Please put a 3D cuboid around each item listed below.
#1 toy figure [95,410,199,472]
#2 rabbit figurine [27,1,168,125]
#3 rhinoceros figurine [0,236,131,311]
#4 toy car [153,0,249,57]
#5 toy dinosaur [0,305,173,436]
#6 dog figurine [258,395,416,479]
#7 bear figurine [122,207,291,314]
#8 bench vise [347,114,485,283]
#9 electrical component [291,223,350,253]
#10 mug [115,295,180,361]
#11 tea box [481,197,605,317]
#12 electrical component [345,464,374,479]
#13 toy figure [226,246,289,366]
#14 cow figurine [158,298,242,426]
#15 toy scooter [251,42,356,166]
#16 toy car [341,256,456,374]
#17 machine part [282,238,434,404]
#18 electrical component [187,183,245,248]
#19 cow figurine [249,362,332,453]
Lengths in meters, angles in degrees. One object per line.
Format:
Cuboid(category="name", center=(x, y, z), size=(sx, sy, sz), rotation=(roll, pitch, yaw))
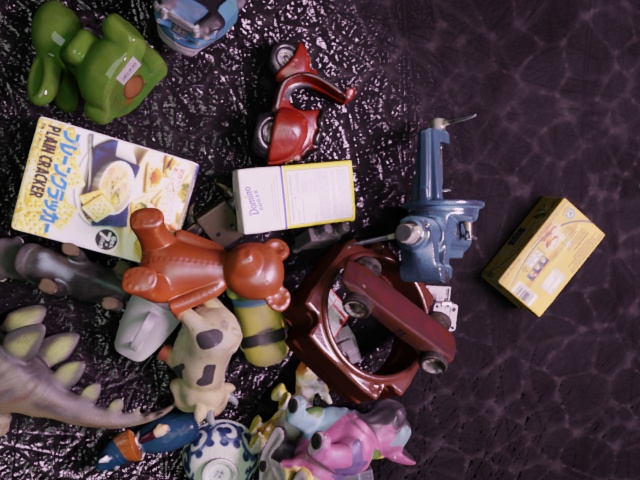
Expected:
Cuboid(category="toy figure", center=(-0.262, 0.304, 0.813), size=(0.154, 0.058, 0.064), rotation=(-17, 120, -9))
Cuboid(category="rabbit figurine", center=(-0.322, -0.243, 0.733), size=(0.170, 0.121, 0.159), rotation=(37, 98, 8))
Cuboid(category="rhinoceros figurine", center=(-0.357, 0.044, 0.751), size=(0.190, 0.112, 0.073), rotation=(20, 77, -22))
Cuboid(category="toy car", center=(-0.171, -0.304, 0.731), size=(0.109, 0.162, 0.103), rotation=(26, 137, -17))
Cuboid(category="toy dinosaur", center=(-0.450, 0.187, 0.754), size=(0.471, 0.105, 0.198), rotation=(31, 88, -15))
Cuboid(category="dog figurine", center=(0.038, 0.316, 0.794), size=(0.219, 0.109, 0.191), rotation=(21, 99, -37))
Cuboid(category="bear figurine", center=(-0.137, 0.034, 0.697), size=(0.196, 0.131, 0.120), rotation=(1, 66, 1))
Cuboid(category="bench vise", center=(0.160, -0.060, 0.775), size=(0.223, 0.129, 0.240), rotation=(2, 88, -46))
Cuboid(category="electrical component", center=(-0.002, -0.002, 0.813), size=(0.063, 0.094, 0.021), rotation=(-4, 71, -40))
Cuboid(category="mug", center=(-0.250, 0.126, 0.776), size=(0.081, 0.110, 0.107), rotation=(28, 105, -19))
Cuboid(category="tea box", center=(0.355, 0.024, 0.863), size=(0.098, 0.068, 0.169), rotation=(40, 89, -10))
Cuboid(category="electrical component", center=(0.045, 0.377, 0.835), size=(0.075, 0.119, 0.047), rotation=(-8, 98, -5))
Cuboid(category="toy figure", center=(-0.095, 0.098, 0.798), size=(0.082, 0.089, 0.180), rotation=(-7, 100, 1))
Cuboid(category="cow figurine", center=(-0.166, 0.180, 0.780), size=(0.127, 0.085, 0.194), rotation=(37, 123, 15))
Cuboid(category="toy scooter", center=(-0.022, -0.190, 0.785), size=(0.135, 0.075, 0.183), rotation=(12, 90, -10))
Cuboid(category="toy car", center=(0.103, 0.101, 0.723), size=(0.202, 0.089, 0.053), rotation=(36, 134, -15))
Cuboid(category="machine part", center=(0.064, 0.114, 0.779), size=(0.201, 0.087, 0.201), rotation=(45, 57, -9))
Cuboid(category="electrical component", center=(-0.148, -0.033, 0.800), size=(0.102, 0.045, 0.078), rotation=(-41, 116, -1))
Cuboid(category="cow figurine", center=(-0.031, 0.267, 0.837), size=(0.098, 0.068, 0.167), rotation=(34, 94, -16))
